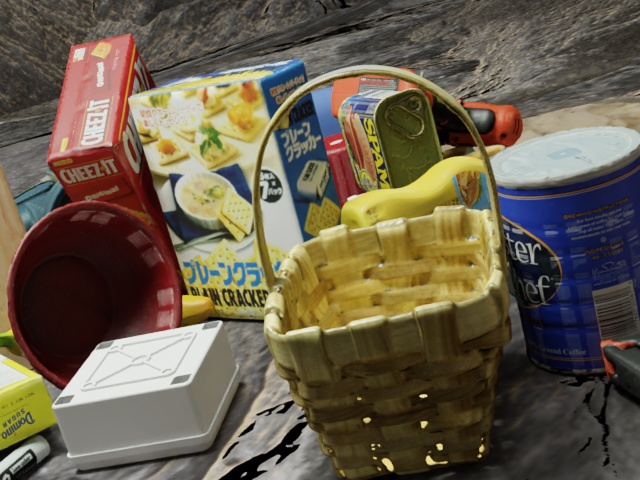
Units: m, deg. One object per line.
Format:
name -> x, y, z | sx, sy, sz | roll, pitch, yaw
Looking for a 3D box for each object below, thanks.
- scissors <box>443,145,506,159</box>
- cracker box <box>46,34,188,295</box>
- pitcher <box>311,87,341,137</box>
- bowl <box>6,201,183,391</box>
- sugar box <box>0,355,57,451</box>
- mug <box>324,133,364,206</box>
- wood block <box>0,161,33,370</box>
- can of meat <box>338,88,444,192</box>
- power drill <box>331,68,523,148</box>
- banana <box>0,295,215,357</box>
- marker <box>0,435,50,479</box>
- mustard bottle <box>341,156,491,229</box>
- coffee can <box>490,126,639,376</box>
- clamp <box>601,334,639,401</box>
scissors -> 0.096, -0.062, 1.105 | 0.201, 0.016, 0.096 | -19, 17, -7
cracker box -> -0.176, -0.063, 1.029 | 0.072, 0.213, 0.164 | -11, 46, 10
pitcher -> -0.055, -0.112, 1.279 | 0.242, 0.149, 0.145 | -25, 18, -37
bowl -> -0.194, 0.051, 0.881 | 0.055, 0.162, 0.161 | -13, 14, 47
sugar box -> -0.277, 0.133, 0.847 | 0.093, 0.048, 0.176 | -24, 10, -25
mug -> 0.039, -0.072, 1.169 | 0.117, 0.081, 0.093 | -6, 20, 28
wood block -> -0.317, 0.020, 0.984 | 0.090, 0.206, 0.091 | -24, 20, -26
can of meat -> 0.064, -0.087, 0.974 | 0.057, 0.102, 0.084 | -22, 17, -19
power drill -> 0.099, -0.139, 1.146 | 0.185, 0.057, 0.187 | 7, 0, 41
banana -> -0.194, 0.080, 0.962 | 0.197, 0.037, 0.070 | -11, 5, -13
marker -> -0.235, 0.176, 0.749 | 0.020, 0.020, 0.120 | -5, 21, 31
mustard bottle -> 0.112, -0.020, 0.925 | 0.191, 0.096, 0.058 | -24, 19, -25
coffee can -> 0.177, 0.006, 0.722 | 0.103, 0.140, 0.103 | -14, 18, 4
clamp -> 0.267, 0.072, 0.614 | 0.164, 0.036, 0.210 | -29, 22, -38
